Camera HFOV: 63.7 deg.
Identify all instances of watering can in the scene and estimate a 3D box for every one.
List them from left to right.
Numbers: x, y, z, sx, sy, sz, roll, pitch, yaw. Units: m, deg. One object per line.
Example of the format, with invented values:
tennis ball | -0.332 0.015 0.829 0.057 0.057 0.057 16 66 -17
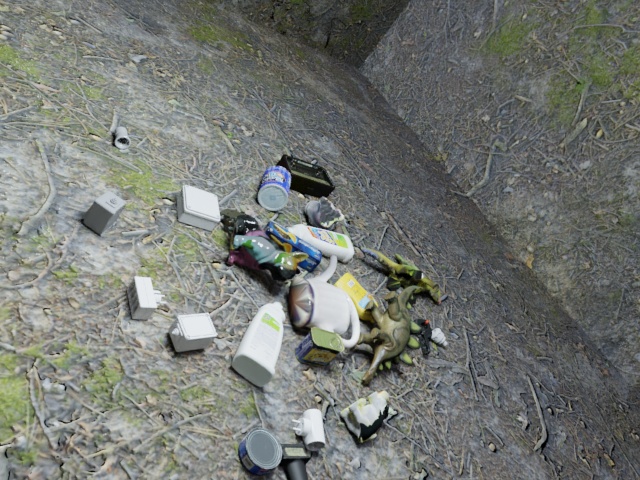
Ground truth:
watering can | 0.006 0.160 1.496 0.223 0.102 0.356 19 37 -32

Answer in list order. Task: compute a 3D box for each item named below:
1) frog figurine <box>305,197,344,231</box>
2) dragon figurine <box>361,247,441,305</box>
frog figurine | 0.006 -0.095 1.885 0.137 0.123 0.160 22 -3 -17
dragon figurine | 0.316 0.119 1.957 0.409 0.121 0.245 39 12 -6
